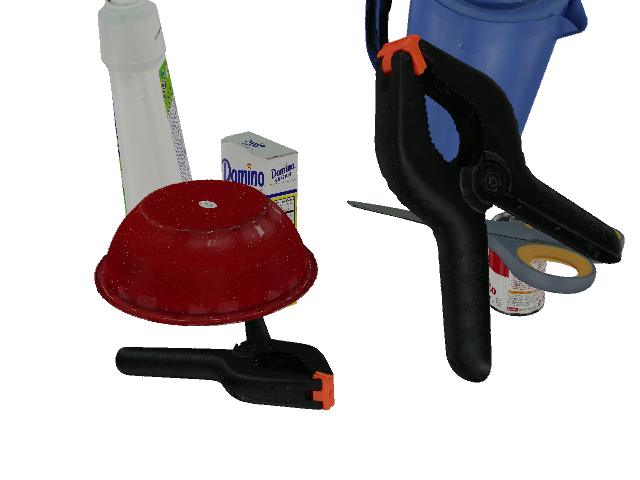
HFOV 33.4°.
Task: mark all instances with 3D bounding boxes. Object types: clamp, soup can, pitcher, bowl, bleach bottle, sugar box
[{"bbox_3d":[-0.058,0.105,0.959,0.210,0.036,0.164,10,21,39],"label":"clamp"},{"bbox_3d":[0.225,0.026,1.211,0.068,0.102,0.068,-2,29,1],"label":"soup can"},{"bbox_3d":[0.122,-0.147,0.945,0.144,0.149,0.243,-10,-39,-14],"label":"pitcher"},{"bbox_3d":[-0.082,-0.001,0.764,0.162,0.055,0.162,1,26,0],"label":"bowl"},{"bbox_3d":[-0.157,-0.121,0.952,0.068,0.251,0.102,-6,37,-3],"label":"bleach bottle"},{"bbox_3d":[0.072,-0.017,0.533,0.120,0.171,0.039,-47,15,-26],"label":"clamp"},{"bbox_3d":[-0.067,-0.020,1.148,0.048,0.176,0.093,-18,28,-33],"label":"sugar box"}]

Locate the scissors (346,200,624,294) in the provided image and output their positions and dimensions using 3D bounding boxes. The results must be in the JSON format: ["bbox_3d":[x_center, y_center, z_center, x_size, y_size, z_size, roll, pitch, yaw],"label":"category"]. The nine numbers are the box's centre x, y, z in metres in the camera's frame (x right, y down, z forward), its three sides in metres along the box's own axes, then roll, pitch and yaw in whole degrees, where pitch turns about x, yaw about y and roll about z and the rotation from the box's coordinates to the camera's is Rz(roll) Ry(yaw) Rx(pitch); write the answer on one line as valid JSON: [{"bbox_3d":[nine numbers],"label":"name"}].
[{"bbox_3d":[0.109,0.002,0.749,0.202,0.016,0.096,5,30,11],"label":"scissors"}]
